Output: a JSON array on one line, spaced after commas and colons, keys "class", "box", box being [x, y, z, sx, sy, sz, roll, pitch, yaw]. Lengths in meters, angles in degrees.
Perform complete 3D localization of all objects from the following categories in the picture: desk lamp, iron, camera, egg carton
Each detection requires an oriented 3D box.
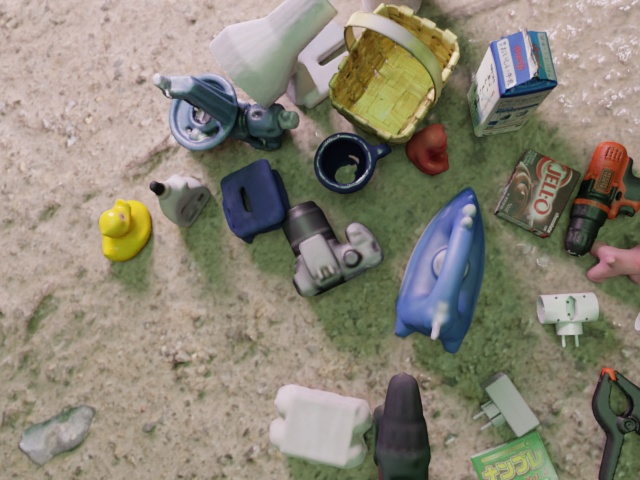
[{"class": "desk lamp", "box": [-0.042, -0.279, 0.848, 0.203, 0.213, 0.118, -36, 82, 1]}, {"class": "iron", "box": [0.190, 0.031, 0.831, 0.118, 0.141, 0.258, 16, 86, 7]}, {"class": "camera", "box": [0.008, 0.003, 0.870, 0.143, 0.101, 0.137, -27, 82, 2]}, {"class": "egg carton", "box": [0.001, 0.279, 0.857, 0.150, 0.069, 0.107, 10, 85, 6]}]

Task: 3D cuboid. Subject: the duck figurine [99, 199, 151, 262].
[{"class": "duck figurine", "box": [-0.321, -0.018, 0.909, 0.077, 0.086, 0.105, 21, 86, 7]}]

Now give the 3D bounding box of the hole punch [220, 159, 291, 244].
[{"class": "hole punch", "box": [-0.103, -0.059, 0.892, 0.101, 0.091, 0.108, -19, 82, 3]}]

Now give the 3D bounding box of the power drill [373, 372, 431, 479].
[{"class": "power drill", "box": [0.108, 0.286, 0.777, 0.075, 0.208, 0.230, -1, 84, 5]}]

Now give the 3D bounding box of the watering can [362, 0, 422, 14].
[{"class": "watering can", "box": [0.118, -0.414, 0.858, 0.172, 0.194, 0.101, -7, 83, 5]}]

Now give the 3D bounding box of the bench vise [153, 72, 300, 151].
[{"class": "bench vise", "box": [-0.143, -0.204, 0.846, 0.207, 0.220, 0.121, -13, 83, 4]}]

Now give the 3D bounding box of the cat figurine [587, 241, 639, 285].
[{"class": "cat figurine", "box": [0.465, 0.030, 0.818, 0.127, 0.118, 0.067, 1, 84, 5]}]

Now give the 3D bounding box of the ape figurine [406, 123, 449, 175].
[{"class": "ape figurine", "box": [0.171, -0.145, 0.876, 0.076, 0.092, 0.078, 22, 86, 7]}]

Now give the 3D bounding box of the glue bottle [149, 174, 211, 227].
[{"class": "glue bottle", "box": [-0.218, -0.066, 0.861, 0.037, 0.173, 0.078, 34, 88, 8]}]

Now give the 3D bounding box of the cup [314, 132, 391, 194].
[{"class": "cup", "box": [0.052, -0.115, 0.882, 0.117, 0.095, 0.092, -20, 82, 3]}]
